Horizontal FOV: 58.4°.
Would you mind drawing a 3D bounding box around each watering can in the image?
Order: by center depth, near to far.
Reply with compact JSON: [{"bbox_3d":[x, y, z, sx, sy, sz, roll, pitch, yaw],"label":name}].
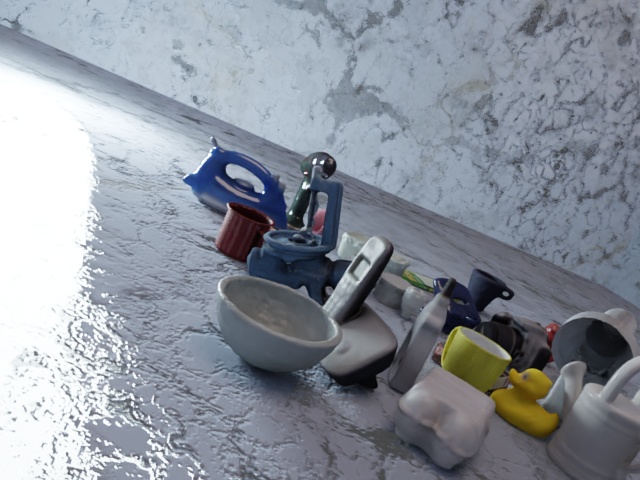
[{"bbox_3d":[0.406,0.240,0.805,0.172,0.194,0.101,35,17,38],"label":"watering can"}]

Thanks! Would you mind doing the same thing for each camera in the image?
[{"bbox_3d":[0.369,0.191,1.137,0.137,0.101,0.143,20,14,-22],"label":"camera"}]

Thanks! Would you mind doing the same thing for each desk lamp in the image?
[{"bbox_3d":[0.441,0.210,0.942,0.117,0.213,0.204,33,15,31],"label":"desk lamp"}]

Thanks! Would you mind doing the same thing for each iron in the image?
[{"bbox_3d":[-0.164,-0.120,1.284,0.258,0.141,0.118,25,13,-1],"label":"iron"}]

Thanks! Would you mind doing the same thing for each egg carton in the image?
[{"bbox_3d":[0.157,0.218,0.712,0.107,0.069,0.151,30,14,21],"label":"egg carton"}]

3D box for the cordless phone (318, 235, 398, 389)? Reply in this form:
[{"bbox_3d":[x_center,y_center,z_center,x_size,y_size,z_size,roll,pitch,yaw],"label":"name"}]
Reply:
[{"bbox_3d":[0.058,0.091,0.770,0.094,0.185,0.147,17,15,-32],"label":"cordless phone"}]

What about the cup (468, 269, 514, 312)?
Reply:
[{"bbox_3d":[0.419,0.139,1.443,0.117,0.095,0.092,31,14,25],"label":"cup"}]

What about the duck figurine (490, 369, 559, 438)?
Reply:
[{"bbox_3d":[0.325,0.244,0.883,0.104,0.086,0.078,33,15,29],"label":"duck figurine"}]

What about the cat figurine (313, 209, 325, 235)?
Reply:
[{"bbox_3d":[0.000,-0.022,1.253,0.067,0.118,0.128,24,13,-5],"label":"cat figurine"}]

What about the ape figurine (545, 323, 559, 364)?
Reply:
[{"bbox_3d":[0.493,0.224,1.254,0.078,0.092,0.076,25,13,0],"label":"ape figurine"}]

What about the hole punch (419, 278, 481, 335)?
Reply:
[{"bbox_3d":[0.280,0.141,1.189,0.109,0.091,0.100,17,15,-31],"label":"hole punch"}]

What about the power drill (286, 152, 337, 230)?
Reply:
[{"bbox_3d":[-0.026,-0.120,1.389,0.076,0.208,0.229,21,14,-15],"label":"power drill"}]

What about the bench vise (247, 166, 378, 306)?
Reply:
[{"bbox_3d":[0.007,0.000,0.958,0.208,0.220,0.121,21,14,-17],"label":"bench vise"}]

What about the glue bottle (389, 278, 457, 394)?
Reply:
[{"bbox_3d":[0.150,0.130,0.813,0.037,0.173,0.078,26,13,4],"label":"glue bottle"}]

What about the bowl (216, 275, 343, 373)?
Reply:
[{"bbox_3d":[-0.061,0.114,0.709,0.167,0.075,0.167,24,13,-6],"label":"bowl"}]
